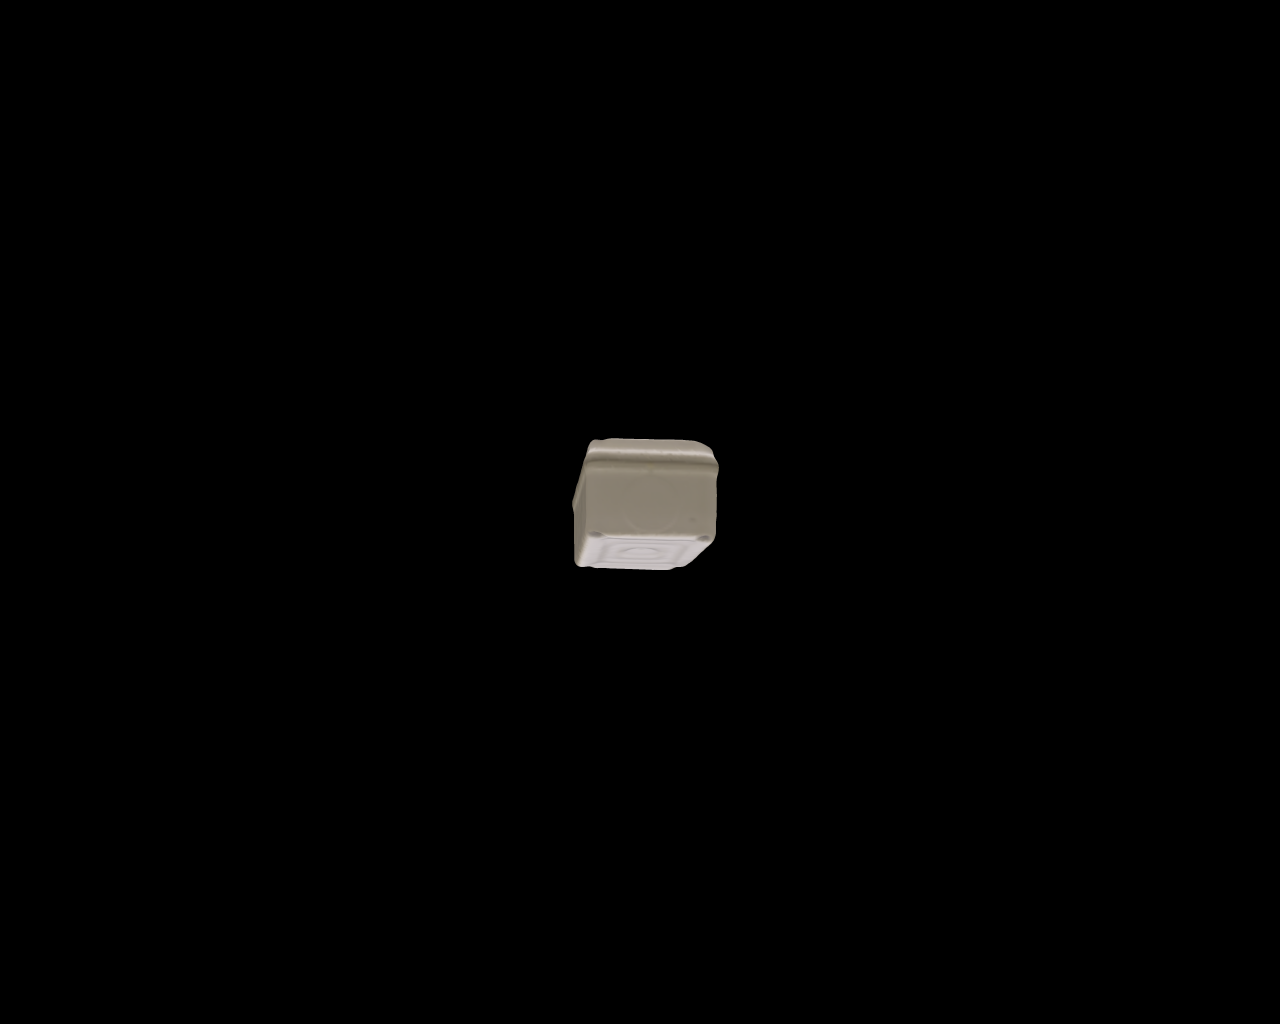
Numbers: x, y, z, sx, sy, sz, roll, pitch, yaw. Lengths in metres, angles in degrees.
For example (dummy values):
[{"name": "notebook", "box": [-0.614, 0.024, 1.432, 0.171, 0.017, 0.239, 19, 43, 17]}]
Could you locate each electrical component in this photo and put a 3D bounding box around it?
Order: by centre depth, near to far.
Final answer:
[{"name": "electrical component", "box": [0.001, -0.003, 0.650, 0.078, 0.057, 0.113, 2, -13, -7]}]
